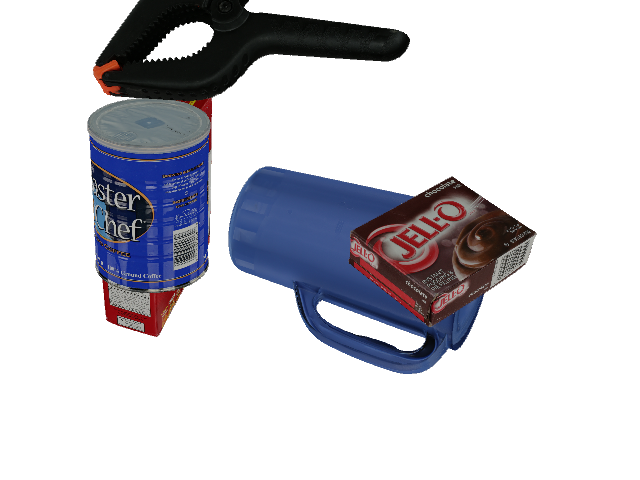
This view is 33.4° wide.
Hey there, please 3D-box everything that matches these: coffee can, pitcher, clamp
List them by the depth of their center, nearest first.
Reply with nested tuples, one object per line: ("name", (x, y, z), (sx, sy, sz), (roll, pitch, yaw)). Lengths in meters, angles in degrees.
("clamp", (-0.054, -0.149, 0.738), (0.210, 0.165, 0.036), (-33, -20, -6))
("coffee can", (-0.148, -0.040, 0.930), (0.103, 0.140, 0.103), (3, 30, -2))
("pitcher", (0.035, 0.017, 1.014), (0.243, 0.145, 0.149), (16, 21, 18))

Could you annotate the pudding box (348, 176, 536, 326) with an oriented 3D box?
("pudding box", (0.091, 0.006, 0.805), (0.113, 0.039, 0.090), (-27, 50, -32))

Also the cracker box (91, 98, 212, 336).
("cracker box", (-0.175, -0.031, 1.136), (0.072, 0.214, 0.164), (14, 44, 9))
